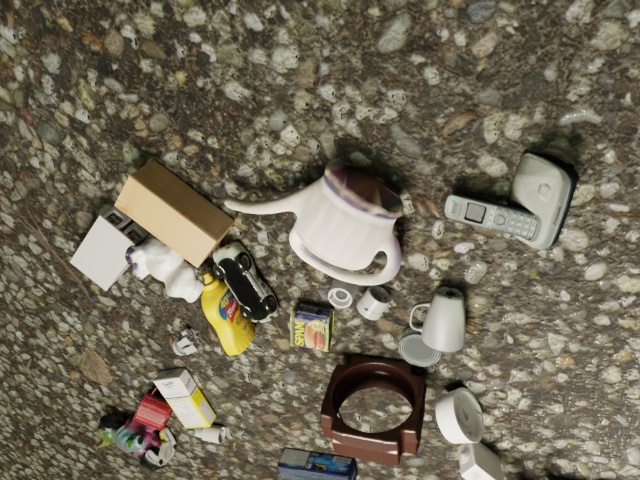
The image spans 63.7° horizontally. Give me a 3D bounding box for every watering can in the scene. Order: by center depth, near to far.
[{"bbox_3d":[0.003,-0.047,0.928,0.348,0.220,0.106,30,34,0],"label":"watering can"}]

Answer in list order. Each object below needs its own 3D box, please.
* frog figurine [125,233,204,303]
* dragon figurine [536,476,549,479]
[{"bbox_3d":[-0.311,0.054,1.089,0.160,0.134,0.125,19,38,7],"label":"frog figurine"},{"bbox_3d":[0.457,0.629,1.128,0.406,0.125,0.239,-36,-45,20],"label":"dragon figurine"}]
